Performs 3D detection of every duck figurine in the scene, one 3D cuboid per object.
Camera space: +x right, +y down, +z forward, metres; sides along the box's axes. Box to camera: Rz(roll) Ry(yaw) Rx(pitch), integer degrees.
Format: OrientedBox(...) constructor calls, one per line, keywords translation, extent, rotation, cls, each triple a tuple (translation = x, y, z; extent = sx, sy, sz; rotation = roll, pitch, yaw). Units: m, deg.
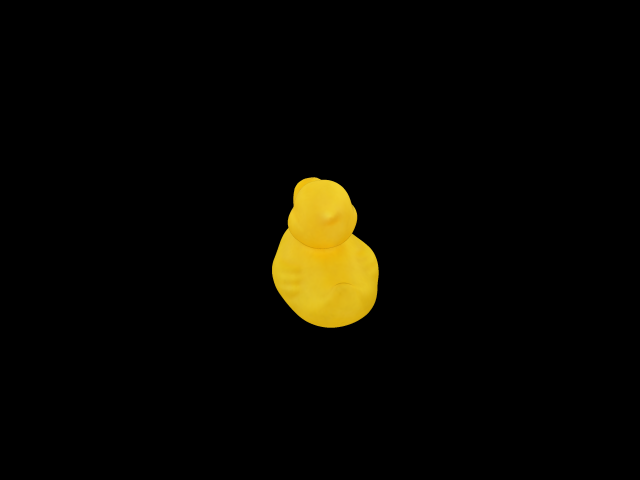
OrientedBox(translation=(0.004, 0.001, 0.400), extent=(0.077, 0.086, 0.104), rotation=(-11, 47, -11), cls="duck figurine")
